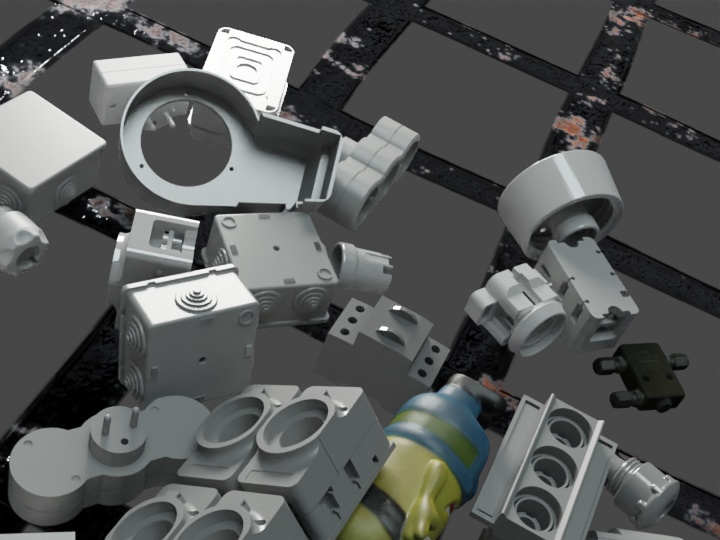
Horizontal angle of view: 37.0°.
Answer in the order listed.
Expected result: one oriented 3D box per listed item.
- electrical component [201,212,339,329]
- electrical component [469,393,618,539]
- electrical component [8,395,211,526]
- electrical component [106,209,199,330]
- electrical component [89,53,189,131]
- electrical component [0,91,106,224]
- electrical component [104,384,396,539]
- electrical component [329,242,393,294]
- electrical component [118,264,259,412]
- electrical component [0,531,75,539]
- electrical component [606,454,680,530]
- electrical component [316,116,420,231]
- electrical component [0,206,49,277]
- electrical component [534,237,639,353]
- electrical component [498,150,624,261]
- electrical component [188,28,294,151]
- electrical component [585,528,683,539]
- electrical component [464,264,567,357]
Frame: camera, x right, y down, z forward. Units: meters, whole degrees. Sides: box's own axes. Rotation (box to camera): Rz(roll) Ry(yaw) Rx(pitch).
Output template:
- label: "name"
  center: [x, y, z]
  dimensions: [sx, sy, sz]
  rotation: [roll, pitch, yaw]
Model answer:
- label: "electrical component"
  center: [-0.073, -0.002, 0.872]
  dimensions: [0.100, 0.048, 0.099]
  rotation: [-4, 48, -26]
- label: "electrical component"
  center: [0.131, 0.159, 0.783]
  dimensions: [0.079, 0.063, 0.121]
  rotation: [28, 45, 7]
- label: "electrical component"
  center: [-0.161, 0.115, 0.710]
  dimensions: [0.138, 0.073, 0.052]
  rotation: [-12, 53, -29]
- label: "electrical component"
  center: [-0.157, 0.004, 0.807]
  dimensions: [0.056, 0.089, 0.050]
  rotation: [11, 45, -10]
- label: "electrical component"
  center: [-0.192, -0.152, 0.976]
  dimensions: [0.083, 0.047, 0.075]
  rotation: [-13, 53, -30]
- label: "electrical component"
  center: [-0.273, -0.091, 0.886]
  dimensions: [0.100, 0.048, 0.100]
  rotation: [34, 45, 13]
- label: "electrical component"
  center: [-0.073, 0.149, 0.672]
  dimensions: [0.105, 0.060, 0.186]
  rotation: [-3, 34, 38]
- label: "electrical component"
  center: [0.000, 0.000, 0.906]
  dimensions: [0.046, 0.040, 0.040]
  rotation: [11, 45, -19]
- label: "electrical component"
  center: [-0.122, 0.051, 0.770]
  dimensions: [0.100, 0.099, 0.048]
  rotation: [-12, 40, -30]
- label: "electrical component"
  center: [-0.204, 0.228, 0.594]
  dimensions: [0.089, 0.061, 0.150]
  rotation: [3, 47, -18]
- label: "electrical component"
  center: [0.209, 0.164, 0.822]
  dimensions: [0.048, 0.048, 0.062]
  rotation: [-24, 52, -36]
- label: "electrical component"
  center: [-0.006, -0.098, 0.988]
  dimensions: [0.074, 0.052, 0.138]
  rotation: [30, 45, 9]
- label: "electrical component"
  center: [-0.274, -0.028, 0.829]
  dimensions: [0.062, 0.043, 0.043]
  rotation: [40, 47, 21]
- label: "electrical component"
  center: [0.192, 0.024, 0.941]
  dimensions: [0.050, 0.055, 0.089]
  rotation: [-6, 50, -25]
- label: "electrical component"
  center: [0.187, -0.051, 0.978]
  dimensions: [0.108, 0.108, 0.060]
  rotation: [-6, 56, -25]
- label: "electrical component"
  center: [-0.112, -0.167, 1.012]
  dimensions: [0.078, 0.057, 0.113]
  rotation: [15, 44, -6]
- label: "electrical component"
  center: [0.190, 0.208, 0.771]
  dimensions: [0.081, 0.043, 0.043]
  rotation: [10, 45, -11]
- label: "electrical component"
  center: [0.137, 0.036, 0.909]
  dimensions: [0.078, 0.058, 0.057]
  rotation: [-18, 53, -33]
